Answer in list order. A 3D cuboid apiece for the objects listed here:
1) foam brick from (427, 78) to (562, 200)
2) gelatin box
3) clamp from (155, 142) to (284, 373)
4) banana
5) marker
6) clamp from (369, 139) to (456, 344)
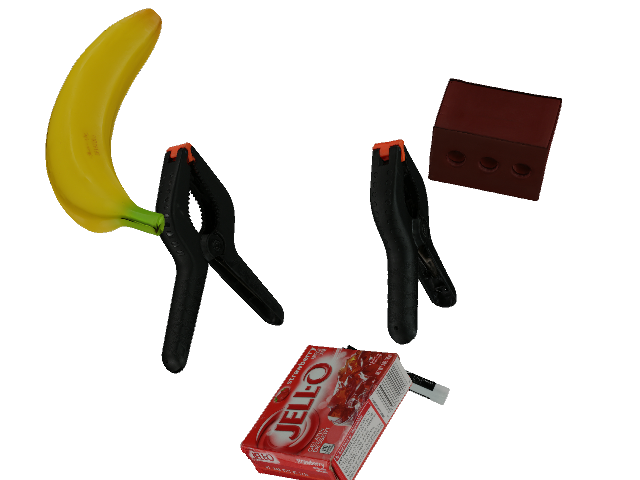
[{"bbox_3d":[0.117,-0.068,0.720,0.078,0.051,0.053,12,-40,11],"label":"foam brick"},{"bbox_3d":[0.004,0.106,0.657,0.073,0.030,0.089,0,41,41],"label":"gelatin box"},{"bbox_3d":[-0.105,0.010,1.034,0.036,0.210,0.164,-9,1,37],"label":"clamp"},{"bbox_3d":[-0.129,-0.070,0.642,0.069,0.198,0.037,-2,-40,-8],"label":"banana"},{"bbox_3d":[0.076,0.140,1.115,0.121,0.020,0.020,23,4,11],"label":"marker"},{"bbox_3d":[0.072,0.003,0.919,0.039,0.171,0.120,-13,16,24],"label":"clamp"}]
